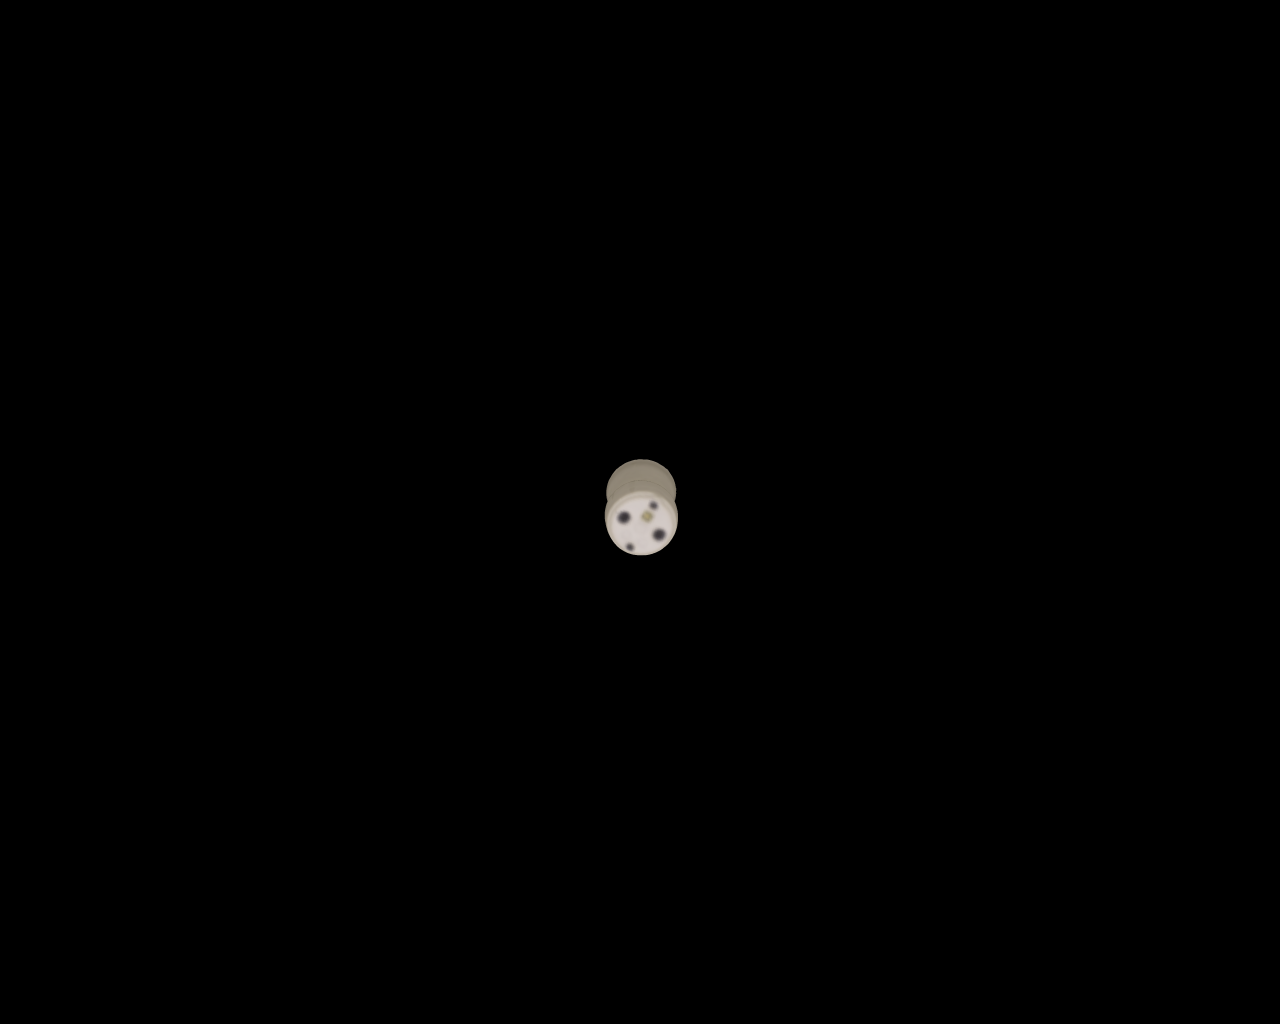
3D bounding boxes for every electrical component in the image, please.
[{"bbox_3d":[0.001,-0.003,0.650,0.045,0.044,0.055,0,23,0],"label":"electrical component"}]
